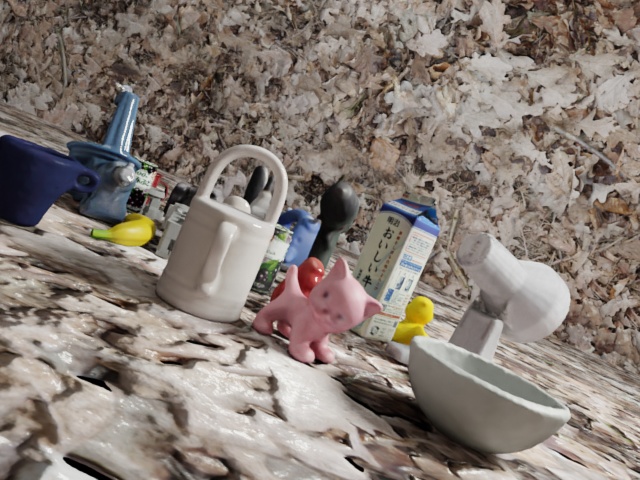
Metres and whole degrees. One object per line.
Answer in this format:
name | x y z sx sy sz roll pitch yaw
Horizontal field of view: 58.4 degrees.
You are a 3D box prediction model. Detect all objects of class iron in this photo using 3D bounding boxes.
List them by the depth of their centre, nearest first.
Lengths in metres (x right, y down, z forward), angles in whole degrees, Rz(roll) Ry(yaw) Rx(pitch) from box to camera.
iron | -0.069 -0.011 1.267 0.119 0.141 0.257 21 4 -28

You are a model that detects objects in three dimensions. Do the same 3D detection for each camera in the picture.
camera | -0.284 -0.083 1.311 0.143 0.101 0.137 23 3 3

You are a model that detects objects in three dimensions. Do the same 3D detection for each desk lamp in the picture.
desk lamp | 0.231 0.107 0.808 0.204 0.213 0.117 21 4 -31

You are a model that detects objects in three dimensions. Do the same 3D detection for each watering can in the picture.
watering can | -0.106 -0.016 0.654 0.101 0.194 0.172 21 4 -31

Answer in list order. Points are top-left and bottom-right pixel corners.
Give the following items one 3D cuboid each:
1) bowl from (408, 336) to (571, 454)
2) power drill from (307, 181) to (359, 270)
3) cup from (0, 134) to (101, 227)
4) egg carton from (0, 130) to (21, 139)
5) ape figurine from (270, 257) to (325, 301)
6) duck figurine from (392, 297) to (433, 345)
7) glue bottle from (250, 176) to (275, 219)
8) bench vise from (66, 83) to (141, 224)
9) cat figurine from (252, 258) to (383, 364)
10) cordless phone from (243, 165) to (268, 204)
bowl | 0.156 0.165 0.579 0.167 0.075 0.167 23 3 -1
power drill | 0.009 0.004 0.993 0.075 0.208 0.230 23 3 2
cup | -0.335 -0.062 0.687 0.118 0.095 0.091 21 4 -30
egg carton | -0.513 -0.137 0.890 0.107 0.069 0.150 22 4 -23
ape figurine | -0.023 0.067 0.771 0.078 0.092 0.075 20 4 -40
duck figurine | 0.160 0.137 0.955 0.077 0.086 0.104 23 3 1
glue bottle | -0.111 -0.025 0.947 0.037 0.173 0.078 23 3 -6
bench vise | -0.330 -0.144 0.948 0.206 0.220 0.122 25 4 33
cat figurine | 0.000 0.071 0.638 0.127 0.118 0.067 26 4 38
cordless phone | -0.142 -0.055 1.095 0.094 0.185 0.147 21 4 -24
